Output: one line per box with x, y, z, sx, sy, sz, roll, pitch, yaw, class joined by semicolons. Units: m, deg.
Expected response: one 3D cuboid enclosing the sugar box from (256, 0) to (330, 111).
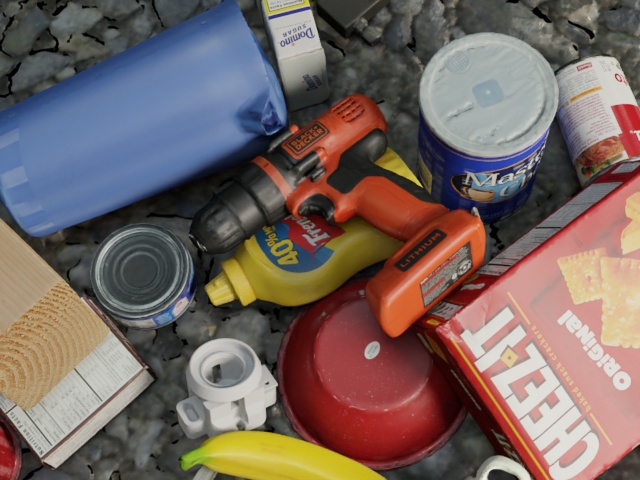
-0.033;-0.212;0.938;0.048;0.093;0.176;-17;70;-2;sugar box

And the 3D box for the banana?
-0.008;0.182;0.802;0.197;0.037;0.069;16;29;-3;banana

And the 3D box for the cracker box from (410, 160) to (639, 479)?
0.202;0.066;0.794;0.213;0.072;0.164;-36;96;-10;cracker box

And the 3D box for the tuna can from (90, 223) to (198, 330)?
-0.146;0.030;0.887;0.086;0.034;0.086;-2;69;4;tuna can

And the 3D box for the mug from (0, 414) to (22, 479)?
-0.300;0.166;0.822;0.117;0.081;0.093;-3;69;3;mug

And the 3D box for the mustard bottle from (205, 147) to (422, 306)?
-0.006;0.001;0.871;0.191;0.058;0.096;-29;52;-5;mustard bottle

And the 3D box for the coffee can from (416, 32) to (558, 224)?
0.129;-0.085;0.850;0.103;0.140;0.103;-2;69;4;coffee can

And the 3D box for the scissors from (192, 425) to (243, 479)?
-0.121;0.199;0.793;0.096;0.016;0.201;30;61;-22;scissors

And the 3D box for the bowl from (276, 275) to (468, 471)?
0.043;0.095;0.835;0.162;0.055;0.162;-2;69;4;bowl

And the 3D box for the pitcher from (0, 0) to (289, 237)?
-0.153;-0.101;0.897;0.243;0.149;0.145;-23;84;-1;pitcher

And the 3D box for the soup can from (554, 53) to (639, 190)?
0.233;-0.094;0.884;0.068;0.068;0.102;-16;68;-2;soup can

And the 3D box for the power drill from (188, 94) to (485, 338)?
0.016;-0.013;0.802;0.184;0.057;0.188;-39;57;-13;power drill

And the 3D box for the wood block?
-0.273;0.028;0.842;0.090;0.090;0.206;-45;57;-12;wood block

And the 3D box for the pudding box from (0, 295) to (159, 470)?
-0.202;0.113;0.858;0.113;0.039;0.090;-42;71;-9;pudding box
